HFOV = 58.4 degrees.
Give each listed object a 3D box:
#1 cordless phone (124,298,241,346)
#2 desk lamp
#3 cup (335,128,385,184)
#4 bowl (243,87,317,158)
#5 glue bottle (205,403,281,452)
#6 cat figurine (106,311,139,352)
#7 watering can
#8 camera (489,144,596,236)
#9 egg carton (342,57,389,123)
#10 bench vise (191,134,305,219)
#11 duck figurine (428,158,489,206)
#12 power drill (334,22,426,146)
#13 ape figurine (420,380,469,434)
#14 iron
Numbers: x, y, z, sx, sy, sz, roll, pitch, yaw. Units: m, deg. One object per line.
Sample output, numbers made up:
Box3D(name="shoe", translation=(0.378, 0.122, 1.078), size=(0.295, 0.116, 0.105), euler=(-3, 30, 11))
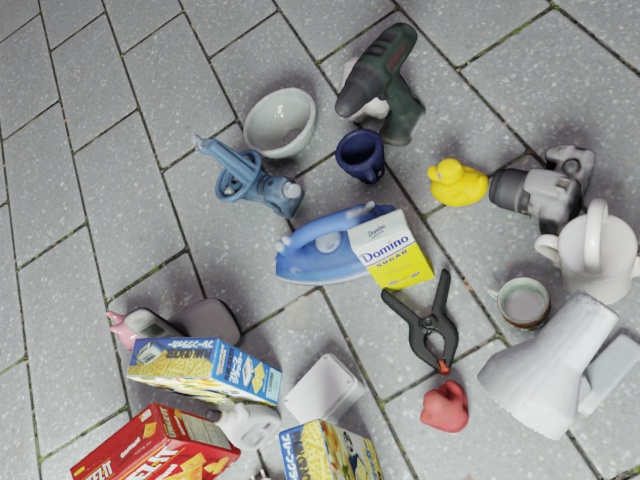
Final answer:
Box3D(name="cordless phone", translation=(-0.242, 0.152, 1.020), size=(0.147, 0.186, 0.094), euler=(-32, 56, 7))
Box3D(name="desk lamp", translation=(0.313, 0.158, 0.739), size=(0.203, 0.214, 0.117), euler=(-47, 55, -3))
Box3D(name="cup", translation=(0.090, -0.137, 1.068), size=(0.091, 0.095, 0.117), euler=(-28, 56, 10))
Box3D(name="bowl", translation=(-0.073, -0.233, 1.207), size=(0.167, 0.075, 0.167), euler=(-11, 61, 20))
Box3D(name="glue bottle", translation=(-0.129, 0.288, 0.904), size=(0.078, 0.174, 0.037), euler=(-45, 55, -2))
Box3D(name="cat figurine", translation=(-0.365, 0.173, 1.109), size=(0.127, 0.118, 0.067), euler=(28, 79, 33))
Box3D(name="watering can", translation=(0.390, 0.012, 0.790), size=(0.172, 0.195, 0.101), euler=(-12, 60, 20))
Box3D(name="camera", translation=(0.350, -0.090, 0.918), size=(0.136, 0.101, 0.143), euler=(20, 75, 32))
Box3D(name="egg carton", translation=(0.098, -0.313, 1.171), size=(0.107, 0.070, 0.150), euler=(-6, 63, 23))
Box3D(name="bench vise", translation=(-0.134, -0.136, 1.097), size=(0.206, 0.220, 0.121), euler=(-3, 64, 24))
Box3D(name="duck figurine", translation=(0.235, -0.108, 0.990), size=(0.104, 0.086, 0.077), euler=(6, 68, 28))
Box3D(name="power drill", translation=(0.121, -0.269, 1.052), size=(0.075, 0.209, 0.230), euler=(19, 74, 32))
Box3D(name="ape figurine", translation=(0.177, 0.242, 0.834), size=(0.078, 0.092, 0.076), euler=(-33, 56, 7))
Box3D(name="iron", translation=(0.009, 0.004, 1.005), size=(0.258, 0.142, 0.118), euler=(-20, 58, 15))
